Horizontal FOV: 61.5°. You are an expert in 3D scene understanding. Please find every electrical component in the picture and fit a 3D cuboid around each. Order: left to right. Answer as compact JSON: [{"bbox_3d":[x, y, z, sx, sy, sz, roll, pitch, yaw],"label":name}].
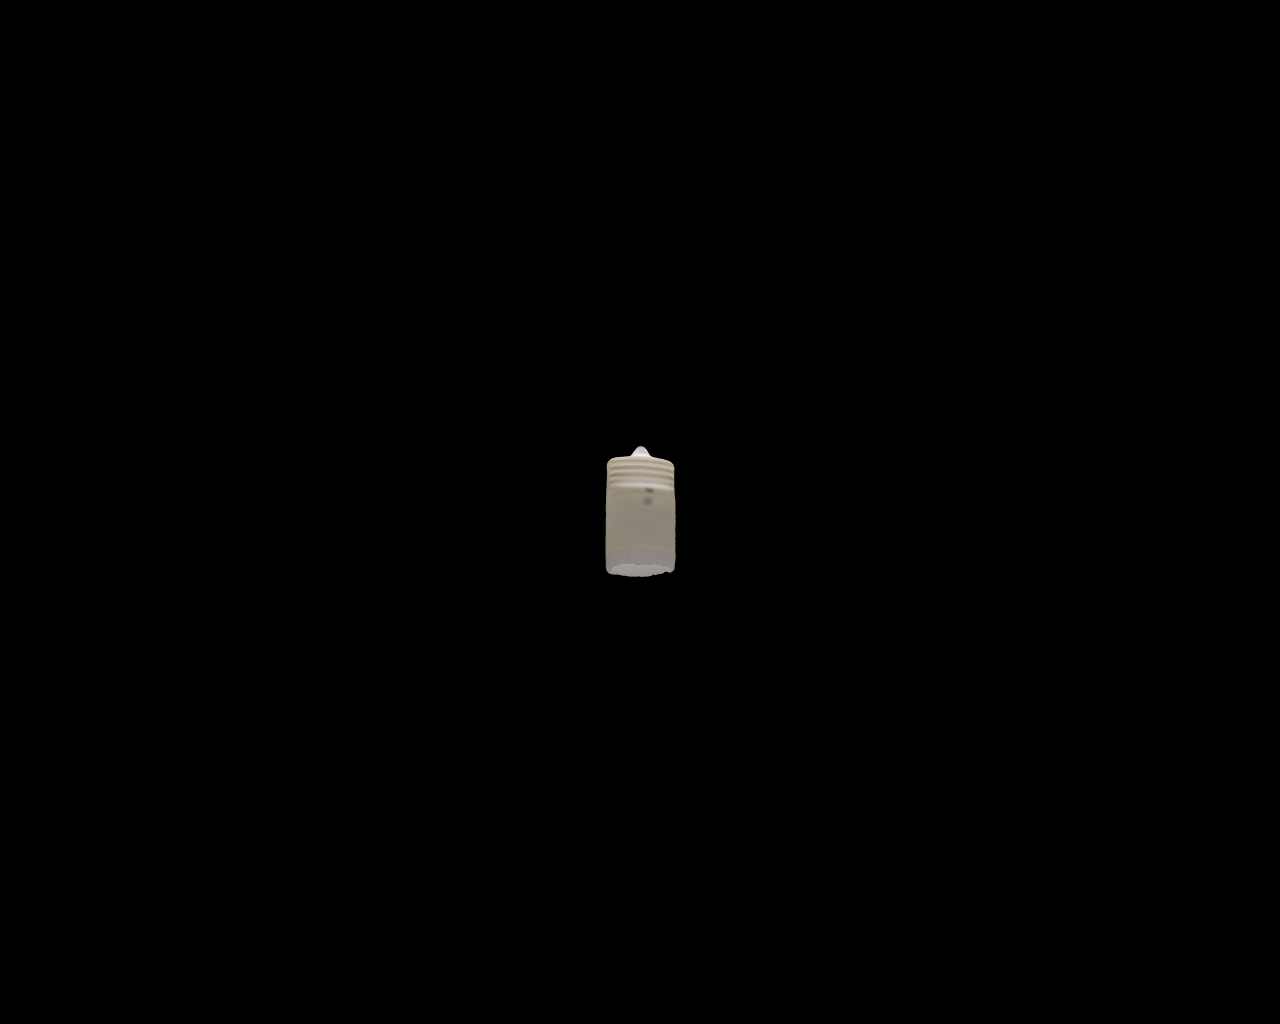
[{"bbox_3d":[0.001,-0.003,0.650,0.043,0.081,0.043,0,-14,0],"label":"electrical component"}]
